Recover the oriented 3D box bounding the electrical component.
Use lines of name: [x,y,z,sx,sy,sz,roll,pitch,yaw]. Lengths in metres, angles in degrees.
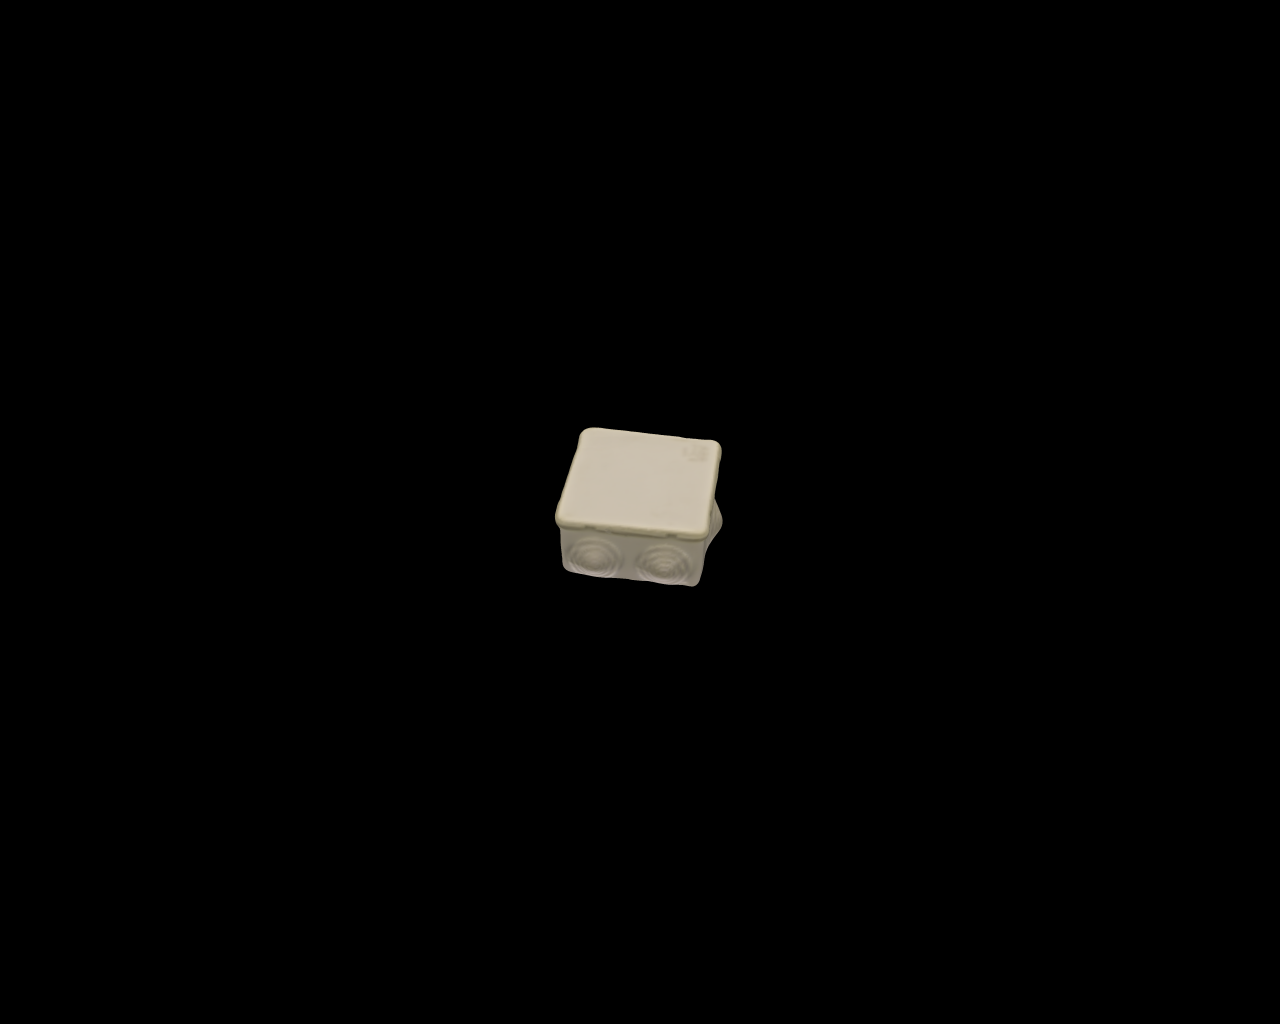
electrical component: [0.001,-0.003,0.650,0.100,0.048,0.100,6,43,7]
